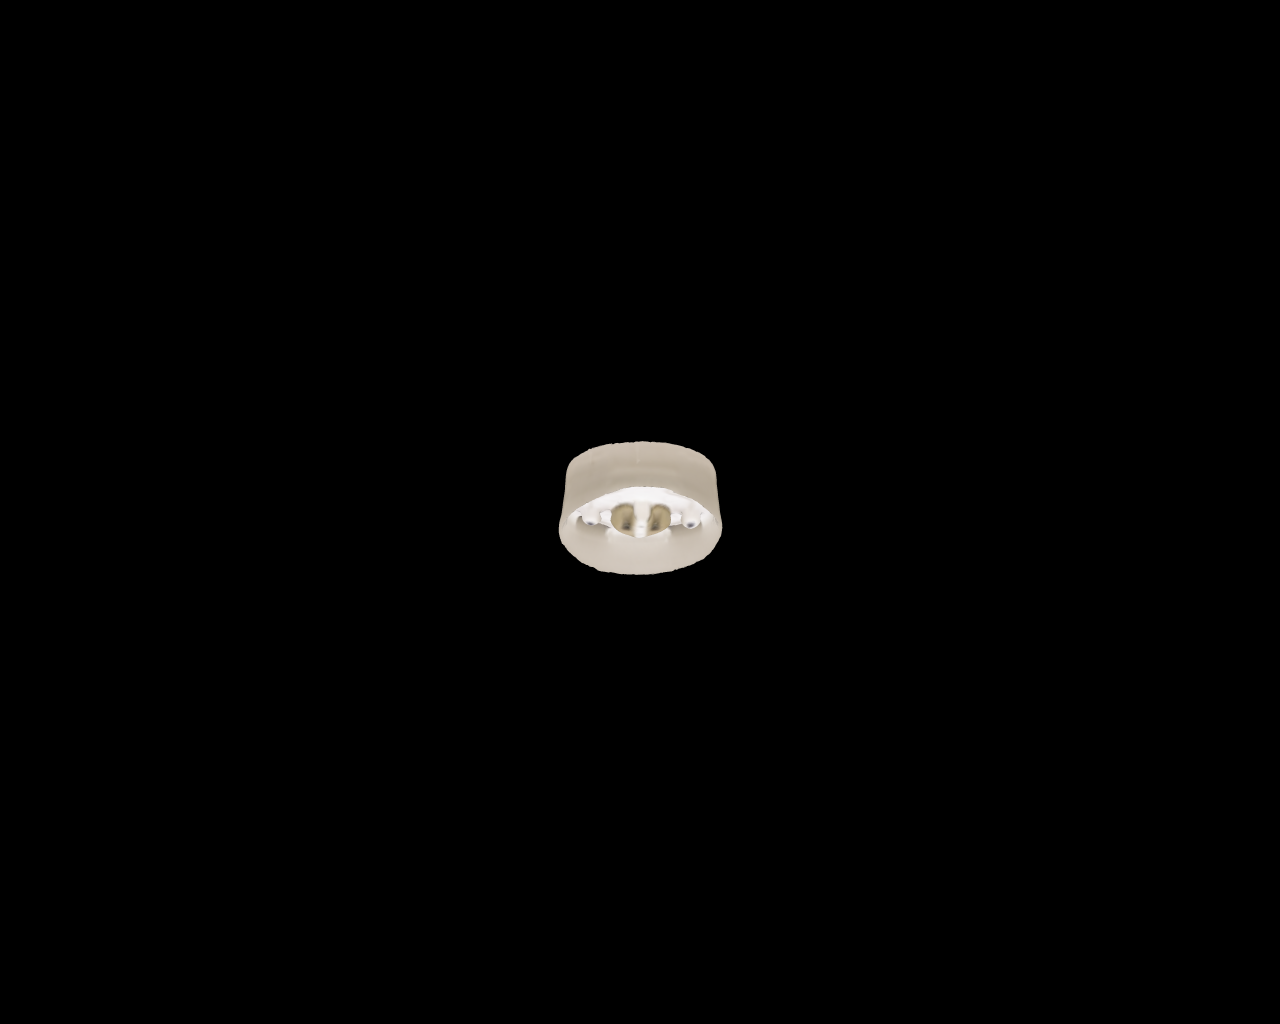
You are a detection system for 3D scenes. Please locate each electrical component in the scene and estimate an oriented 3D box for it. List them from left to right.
[{"bbox_3d":[0.001,-0.003,0.650,0.099,0.064,0.099,0,-19,0],"label":"electrical component"}]
